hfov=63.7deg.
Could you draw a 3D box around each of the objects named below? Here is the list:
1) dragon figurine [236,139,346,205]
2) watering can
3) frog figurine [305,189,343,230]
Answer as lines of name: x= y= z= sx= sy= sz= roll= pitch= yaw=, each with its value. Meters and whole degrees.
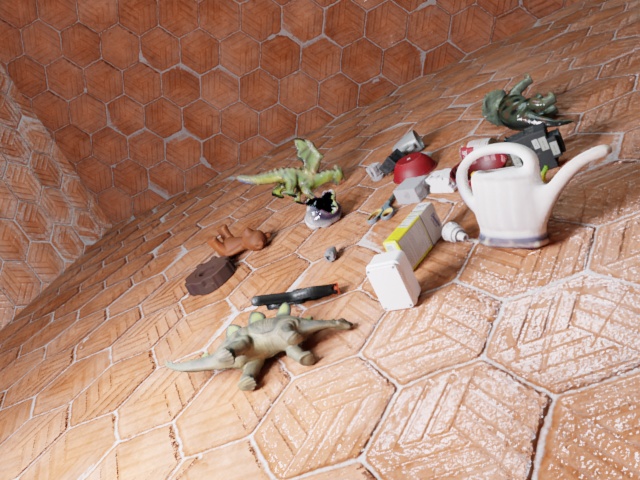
dragon figurine: x=-0.093 y=-0.274 z=1.992 sx=0.122 sy=0.409 sz=0.244 roll=167 pitch=121 yaw=-76
watering can: x=0.410 y=-0.085 z=1.026 sx=0.105 sy=0.222 sz=0.348 roll=-18 pitch=14 yaw=-29
frog figurine: x=0.005 y=-0.087 z=1.735 sx=0.139 sy=0.123 sz=0.156 roll=-48 pitch=-10 yaw=-25
